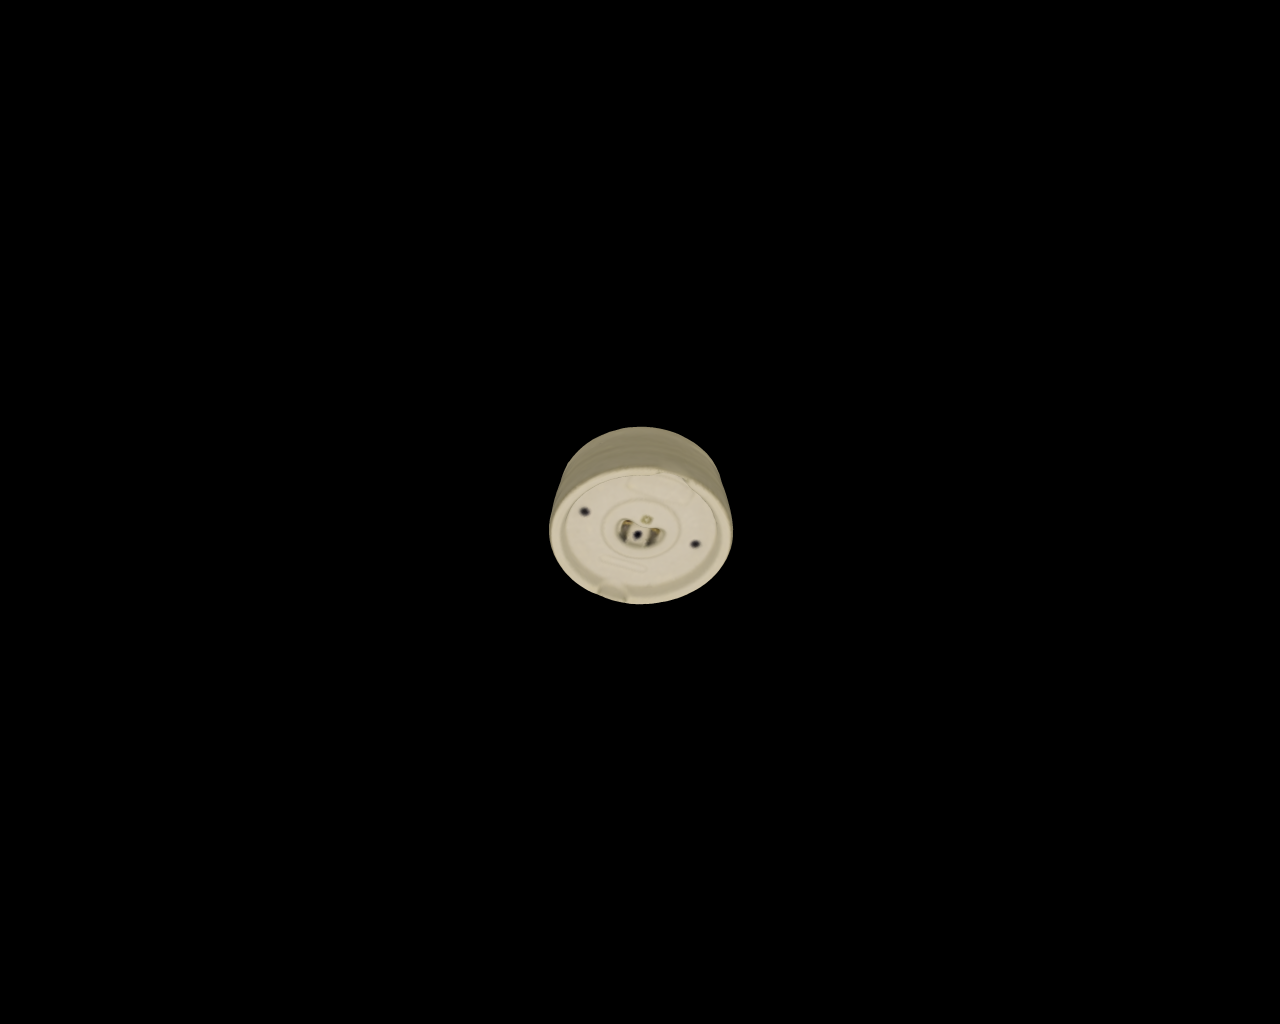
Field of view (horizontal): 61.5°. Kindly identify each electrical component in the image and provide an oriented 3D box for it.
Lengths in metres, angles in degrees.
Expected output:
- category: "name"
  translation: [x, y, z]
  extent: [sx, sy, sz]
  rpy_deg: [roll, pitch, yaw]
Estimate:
- category: "electrical component"
  translation: [0.001, -0.003, 0.650]
  extent: [0.108, 0.108, 0.060]
  rpy_deg: [0, 40, 0]
